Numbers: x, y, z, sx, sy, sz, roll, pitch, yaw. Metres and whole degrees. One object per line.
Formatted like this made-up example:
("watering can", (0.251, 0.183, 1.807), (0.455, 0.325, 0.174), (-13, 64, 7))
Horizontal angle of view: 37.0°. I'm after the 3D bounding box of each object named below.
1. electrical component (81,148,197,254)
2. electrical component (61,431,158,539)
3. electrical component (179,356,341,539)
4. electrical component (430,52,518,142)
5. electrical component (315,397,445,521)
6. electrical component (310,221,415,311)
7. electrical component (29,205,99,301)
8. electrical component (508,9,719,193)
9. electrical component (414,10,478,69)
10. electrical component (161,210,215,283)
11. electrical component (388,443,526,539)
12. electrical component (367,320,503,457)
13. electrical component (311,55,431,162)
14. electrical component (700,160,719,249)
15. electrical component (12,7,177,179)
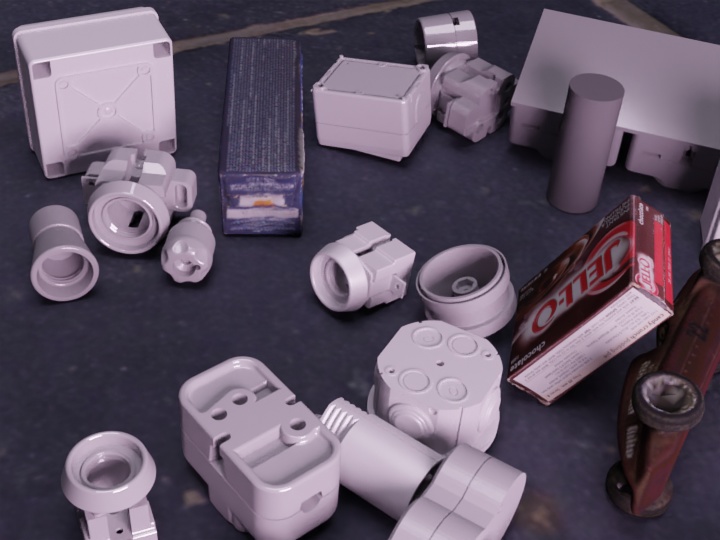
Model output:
("electrical component", (-0.160, -0.048, 0.764), (0.078, 0.058, 0.057), (5, 37, 1))
("electrical component", (-0.131, 0.119, 0.569), (0.048, 0.055, 0.066), (-12, 43, -19))
("electrical component", (-0.056, 0.102, 0.592), (0.054, 0.059, 0.095), (-26, 49, -31))
("electrical component", (0.090, -0.148, 0.904), (0.057, 0.058, 0.078), (34, 48, 27))
("electrical component", (0.005, 0.105, 0.607), (0.081, 0.043, 0.043), (28, 46, 26))
("electrical component", (0.000, 0.000, 0.730), (0.055, 0.048, 0.066), (-22, 46, -39))
("electrical component", (-0.205, -0.015, 0.733), (0.044, 0.044, 0.065), (-10, 38, -17))
("electrical component", (0.225, -0.135, 0.874), (0.186, 0.060, 0.105), (15, 60, 12))
("electrical component", (0.077, -0.205, 0.973), (0.047, 0.055, 0.055), (-7, 41, -8))
("electrical component", (-0.118, -0.020, 0.751), (0.035, 0.035, 0.061), (4, 38, 0))
("electrical component", (0.053, 0.154, 0.546), (0.074, 0.052, 0.138), (24, 44, 22))
("electrical component", (0.045, 0.073, 0.642), (0.080, 0.051, 0.080), (3, 40, -2))
("electrical component", (0.005, -0.132, 0.879), (0.096, 0.061, 0.061), (11, 40, 19))
("electrical component", (0.312, -0.053, 0.772), (0.109, 0.108, 0.056), (10, 38, 6))
("electrical component", (-0.201, -0.136, 0.824), (0.109, 0.108, 0.056), (-15, 46, -21))
